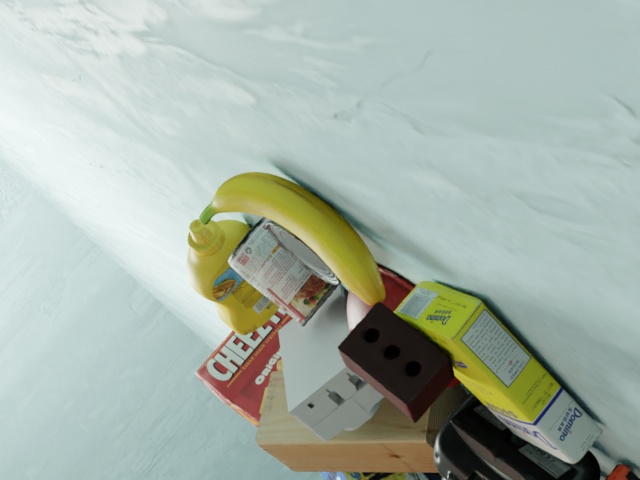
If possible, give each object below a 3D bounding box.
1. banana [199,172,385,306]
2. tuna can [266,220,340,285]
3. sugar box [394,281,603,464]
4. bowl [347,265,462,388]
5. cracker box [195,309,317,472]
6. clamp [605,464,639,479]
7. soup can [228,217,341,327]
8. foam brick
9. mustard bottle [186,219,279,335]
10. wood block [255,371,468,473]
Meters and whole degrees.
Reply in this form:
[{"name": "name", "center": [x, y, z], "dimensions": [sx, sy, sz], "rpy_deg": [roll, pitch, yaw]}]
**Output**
[{"name": "banana", "center": [-0.020, -0.013, 0.912], "dimensions": [0.198, 0.037, 0.070], "rpy_deg": [26, 126, 29]}, {"name": "tuna can", "center": [-0.006, 0.001, 0.973], "dimensions": [0.086, 0.033, 0.086], "rpy_deg": [38, 168, 9]}, {"name": "sugar box", "center": [0.145, 0.109, 0.874], "dimensions": [0.176, 0.048, 0.093], "rpy_deg": [47, 168, -24]}, {"name": "bowl", "center": [0.079, 0.090, 0.990], "dimensions": [0.162, 0.055, 0.162], "rpy_deg": [37, 168, 9]}, {"name": "cracker box", "center": [-0.034, 0.171, 1.368], "dimensions": [0.214, 0.164, 0.072], "rpy_deg": [29, 161, 42]}, {"name": "clamp", "center": [0.296, 0.254, 0.967], "dimensions": [0.171, 0.039, 0.120], "rpy_deg": [48, 162, -23]}, {"name": "soup can", "center": [-0.034, 0.030, 1.085], "dimensions": [0.102, 0.068, 0.068], "rpy_deg": [39, 168, 4]}, {"name": "foam brick", "center": [0.061, 0.097, 0.850], "dimensions": [0.078, 0.053, 0.051], "rpy_deg": [37, 168, 26]}, {"name": "mustard bottle", "center": [-0.103, 0.031, 1.227], "dimensions": [0.058, 0.096, 0.191], "rpy_deg": [34, 167, 33]}, {"name": "wood block", "center": [0.046, 0.196, 1.157], "dimensions": [0.206, 0.090, 0.090], "rpy_deg": [-7, 145, 31]}]
